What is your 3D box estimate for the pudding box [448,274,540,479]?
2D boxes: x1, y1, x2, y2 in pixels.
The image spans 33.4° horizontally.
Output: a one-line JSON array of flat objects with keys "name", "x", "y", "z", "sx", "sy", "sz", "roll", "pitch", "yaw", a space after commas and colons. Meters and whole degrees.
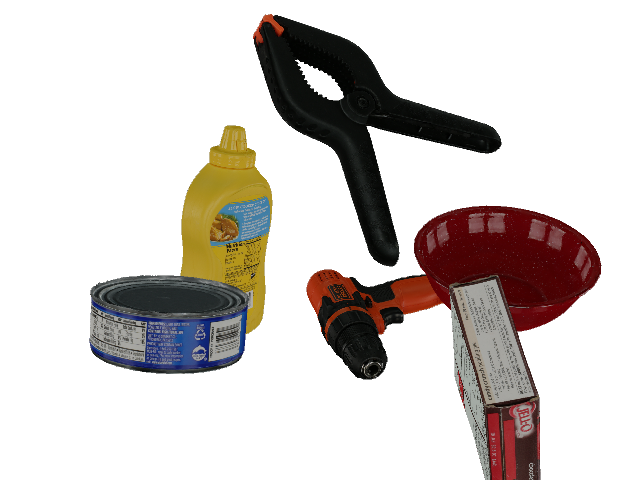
[{"name": "pudding box", "x": 0.114, "y": 0.093, "z": 0.700, "sx": 0.039, "sy": 0.090, "sz": 0.113, "roll": -11, "pitch": 41, "yaw": -1}]

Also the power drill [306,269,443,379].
[{"name": "power drill", "x": 0.091, "y": 0.076, "z": 1.118, "sx": 0.187, "sy": 0.057, "sz": 0.184, "roll": -6, "pitch": 28, "yaw": -14}]

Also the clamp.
[{"name": "clamp", "x": 0.025, "y": -0.088, "z": 0.818, "sx": 0.210, "sy": 0.164, "sz": 0.036, "roll": 38, "pitch": -33, "yaw": -3}]

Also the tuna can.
[{"name": "tuna can", "x": -0.083, "y": 0.045, "z": 0.583, "sx": 0.086, "sy": 0.034, "sz": 0.086, "roll": 4, "pitch": 10, "yaw": -1}]

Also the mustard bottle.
[{"name": "mustard bottle", "x": -0.085, "y": -0.008, "z": 0.962, "sx": 0.058, "sy": 0.192, "sz": 0.096, "roll": 19, "pitch": 21, "yaw": 36}]

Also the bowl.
[{"name": "bowl", "x": 0.160, "y": 0.032, "z": 0.939, "sx": 0.162, "sy": 0.055, "sz": 0.162, "roll": 2, "pitch": 33, "yaw": -1}]
